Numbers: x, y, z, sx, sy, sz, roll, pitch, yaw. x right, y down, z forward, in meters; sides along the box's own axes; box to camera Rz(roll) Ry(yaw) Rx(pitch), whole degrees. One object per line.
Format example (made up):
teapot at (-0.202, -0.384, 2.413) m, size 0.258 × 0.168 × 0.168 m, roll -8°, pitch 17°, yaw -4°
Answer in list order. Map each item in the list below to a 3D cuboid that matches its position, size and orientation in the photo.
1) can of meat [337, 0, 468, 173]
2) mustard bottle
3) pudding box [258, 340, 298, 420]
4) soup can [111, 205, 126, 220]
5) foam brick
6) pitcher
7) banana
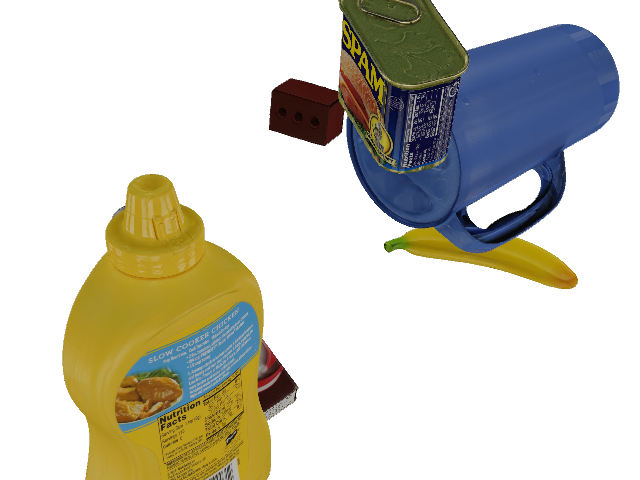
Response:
can of meat at (0.049, -0.105, 0.693) m, size 0.057 × 0.102 × 0.084 m, roll -16°, pitch -37°, yaw -14°
mustard bottle at (-0.068, 0.056, 0.482) m, size 0.096 × 0.192 × 0.058 m, roll -27°, pitch 43°, yaw -34°
pudding box at (-0.085, 0.099, 0.715) m, size 0.113 × 0.090 × 0.039 m, roll -34°, pitch -20°, yaw -15°
soup can at (-0.173, 0.020, 1.079) m, size 0.068 × 0.102 × 0.068 m, roll 0°, pitch 31°, yaw 0°
foam brick at (-0.016, -0.153, 1.269) m, size 0.078 × 0.053 × 0.051 m, roll 18°, pitch 32°, yaw 20°
pitcher at (0.156, -0.102, 0.939) m, size 0.242 × 0.149 × 0.145 m, roll -25°, pitch 36°, yaw -34°
banana at (0.169, 0.016, 1.104) m, size 0.198 × 0.037 × 0.069 m, roll 9°, pitch 35°, yaw 17°
